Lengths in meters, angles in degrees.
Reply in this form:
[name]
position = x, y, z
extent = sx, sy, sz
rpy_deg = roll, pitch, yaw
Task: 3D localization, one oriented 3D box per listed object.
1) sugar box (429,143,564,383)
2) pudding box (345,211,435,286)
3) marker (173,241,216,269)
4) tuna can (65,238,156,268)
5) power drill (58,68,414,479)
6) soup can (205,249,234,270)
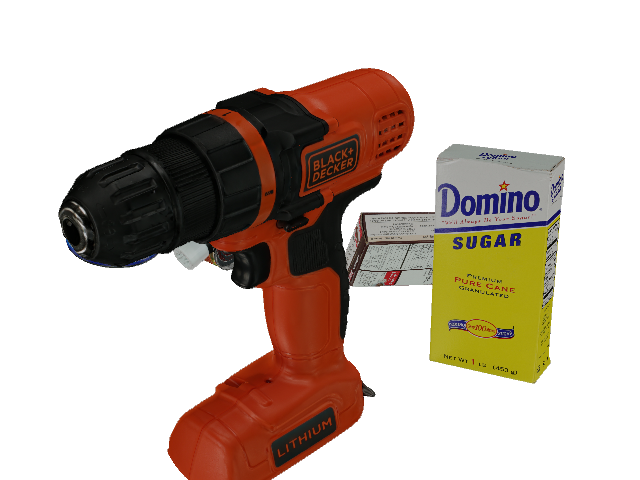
[sugar box]
position = 0.136, 0.018, 0.838
extent = 0.093, 0.176, 0.048
rpy_deg = 9, 25, 26
[pudding box]
position = 0.086, 0.009, 1.046
extent = 0.113, 0.039, 0.090
rpy_deg = -3, -31, -13
[marker]
position = -0.047, -0.023, 0.706
extent = 0.121, 0.020, 0.020
rpy_deg = -40, 20, -26
[tuna can]
position = -0.178, -0.012, 0.926
extent = 0.086, 0.034, 0.086
rpy_deg = 7, 32, -4
[power drill]
position = -0.032, 0.025, 0.487
extent = 0.184, 0.188, 0.057
rpy_deg = -24, 41, -38
[soup can]
position = -0.128, -0.018, 1.134
extent = 0.102, 0.068, 0.068
rpy_deg = 23, 11, 26
